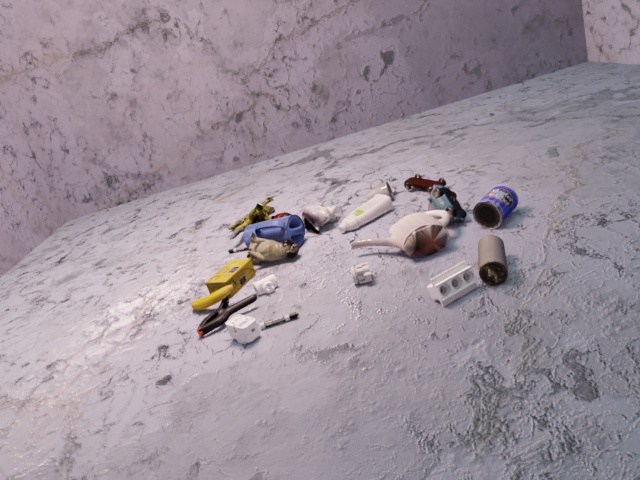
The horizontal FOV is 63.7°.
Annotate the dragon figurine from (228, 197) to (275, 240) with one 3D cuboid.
[{"bbox_3d":[-0.337,-0.081,2.419,0.240,0.121,0.417,-21,11,46],"label":"dragon figurine"}]

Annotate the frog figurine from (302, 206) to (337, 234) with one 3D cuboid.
[{"bbox_3d":[0.007,-0.109,2.160,0.161,0.122,0.136,-41,9,-24],"label":"frog figurine"}]

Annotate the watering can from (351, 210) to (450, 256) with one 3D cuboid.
[{"bbox_3d":[0.286,-0.010,1.724,0.348,0.102,0.227,-23,22,-2],"label":"watering can"}]
